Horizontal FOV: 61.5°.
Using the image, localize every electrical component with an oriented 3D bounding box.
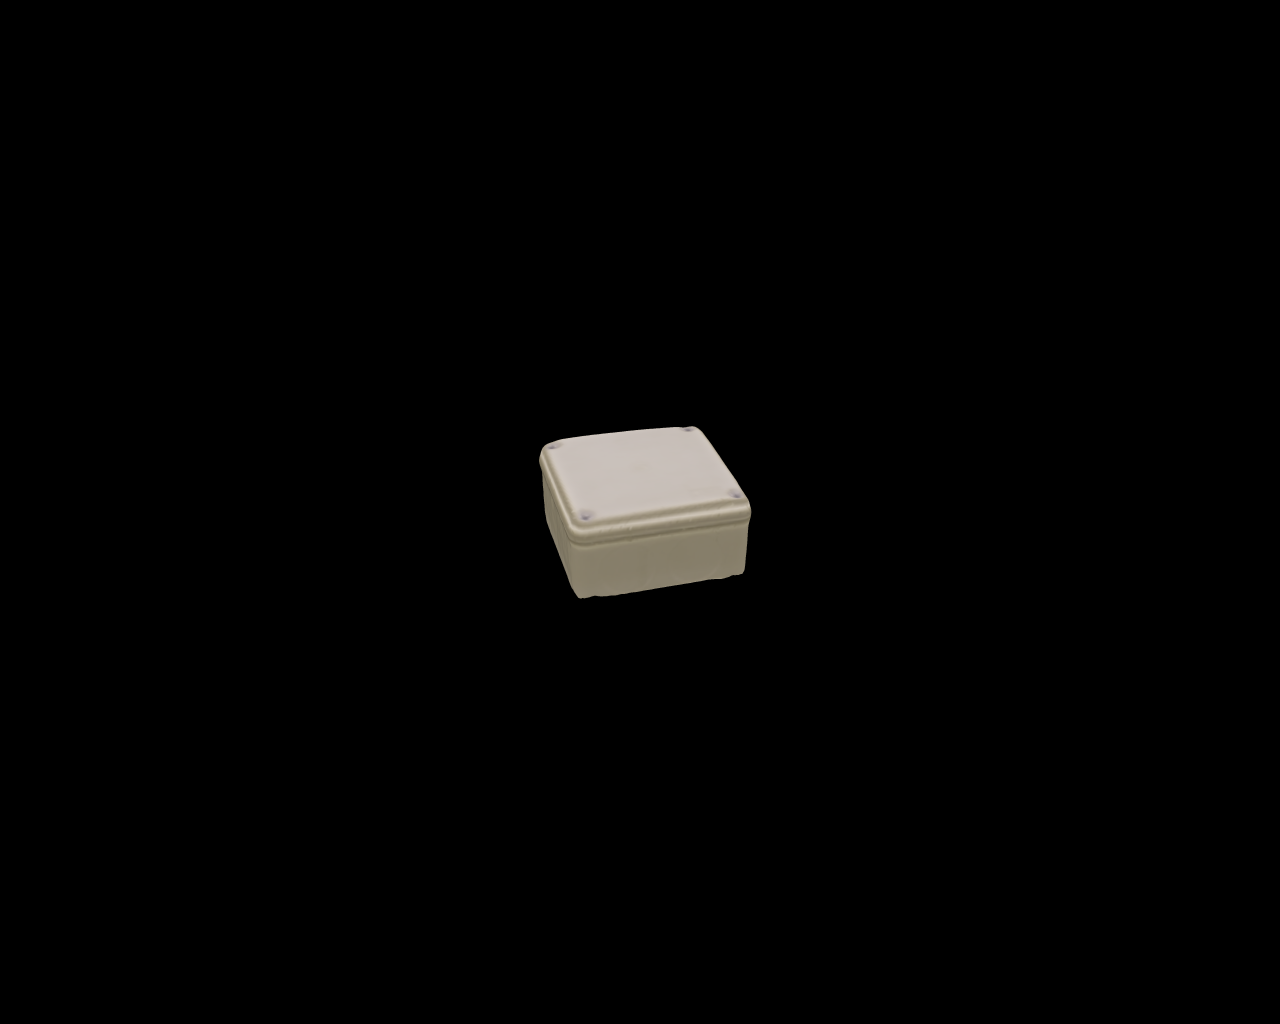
[{"bbox_3d":[0.001,-0.003,0.650,0.109,0.056,0.109,-8,31,-13],"label":"electrical component"}]
